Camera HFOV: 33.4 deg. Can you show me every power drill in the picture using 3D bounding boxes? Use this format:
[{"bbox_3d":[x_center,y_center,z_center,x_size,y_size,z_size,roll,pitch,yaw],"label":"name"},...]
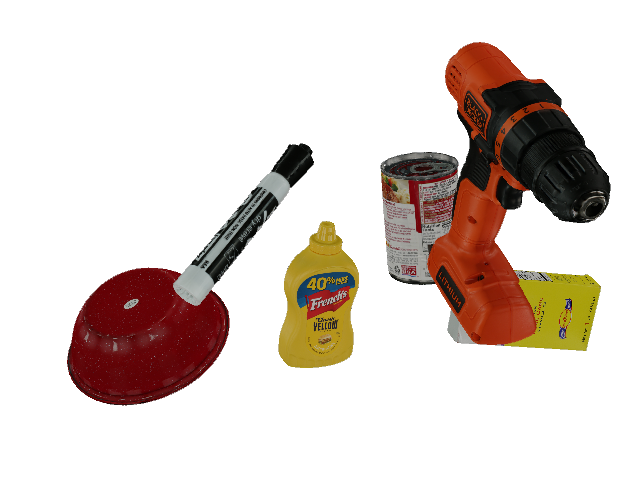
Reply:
[{"bbox_3d":[0.131,-0.020,0.738,0.057,0.188,0.184,-6,39,-15],"label":"power drill"}]

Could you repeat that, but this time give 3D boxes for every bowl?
[{"bbox_3d":[-0.170,0.076,1.005,0.162,0.055,0.162,-9,41,8],"label":"bowl"}]

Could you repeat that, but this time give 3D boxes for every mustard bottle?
[{"bbox_3d":[0.001,0.066,1.350,0.096,0.192,0.058,-5,26,-20],"label":"mustard bottle"}]

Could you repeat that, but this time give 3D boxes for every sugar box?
[{"bbox_3d":[0.255,0.086,1.339,0.176,0.093,0.048,3,19,-13],"label":"sugar box"}]

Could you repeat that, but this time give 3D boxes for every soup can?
[{"bbox_3d":[0.090,-0.020,0.946,0.068,0.102,0.068,-5,22,2],"label":"soup can"}]

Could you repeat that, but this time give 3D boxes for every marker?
[{"bbox_3d":[-0.042,-0.012,0.624,0.020,0.121,0.020,30,-25,16],"label":"marker"}]
